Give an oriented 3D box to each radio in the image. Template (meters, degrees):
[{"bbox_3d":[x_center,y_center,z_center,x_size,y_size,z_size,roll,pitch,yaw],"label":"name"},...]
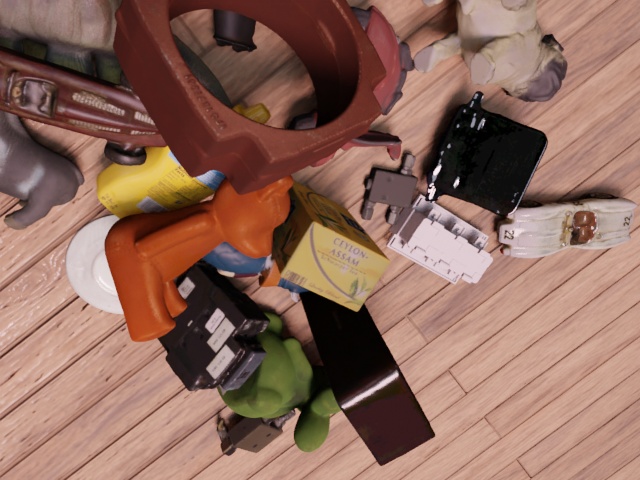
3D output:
[{"bbox_3d":[0.048,0.136,0.632,0.073,0.230,0.131,-29,118,3],"label":"radio"}]

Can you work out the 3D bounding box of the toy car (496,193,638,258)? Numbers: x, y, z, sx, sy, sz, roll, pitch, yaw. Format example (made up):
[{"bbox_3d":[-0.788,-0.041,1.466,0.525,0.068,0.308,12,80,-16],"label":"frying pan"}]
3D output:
[{"bbox_3d":[0.337,-0.020,0.736,0.202,0.056,0.073,-7,112,-12],"label":"toy car"}]

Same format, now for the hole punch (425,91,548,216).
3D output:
[{"bbox_3d":[0.203,-0.101,0.667,0.116,0.092,0.142,24,108,8],"label":"hole punch"}]

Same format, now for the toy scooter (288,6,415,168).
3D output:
[{"bbox_3d":[0.051,-0.156,0.605,0.135,0.075,0.183,18,108,-19],"label":"toy scooter"}]

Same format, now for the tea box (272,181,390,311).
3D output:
[{"bbox_3d":[-0.001,-0.002,0.598,0.098,0.170,0.068,26,103,-23],"label":"tea box"}]

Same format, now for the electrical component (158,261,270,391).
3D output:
[{"bbox_3d":[-0.128,0.109,0.633,0.115,0.134,0.058,-50,155,11],"label":"electrical component"}]

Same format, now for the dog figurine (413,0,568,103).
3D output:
[{"bbox_3d":[0.213,-0.240,0.586,0.190,0.121,0.172,-9,129,-39],"label":"dog figurine"}]

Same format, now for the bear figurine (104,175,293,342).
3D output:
[{"bbox_3d":[-0.108,0.005,0.549,0.196,0.120,0.131,-18,98,-6],"label":"bear figurine"}]

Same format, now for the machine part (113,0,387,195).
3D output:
[{"bbox_3d":[-0.057,-0.155,0.472,0.201,0.087,0.201,-31,91,-33],"label":"machine part"}]

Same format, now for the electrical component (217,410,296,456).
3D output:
[{"bbox_3d":[-0.093,0.255,0.746,0.102,0.045,0.078,-43,143,8],"label":"electrical component"}]

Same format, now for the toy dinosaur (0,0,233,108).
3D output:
[{"bbox_3d":[-0.254,-0.230,0.491,0.471,0.105,0.198,23,111,-26],"label":"toy dinosaur"}]

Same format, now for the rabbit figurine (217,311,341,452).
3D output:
[{"bbox_3d":[-0.028,0.182,0.688,0.170,0.159,0.121,27,93,-37],"label":"rabbit figurine"}]

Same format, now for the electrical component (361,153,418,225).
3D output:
[{"bbox_3d":[0.087,-0.066,0.676,0.063,0.021,0.094,10,108,-16],"label":"electrical component"}]

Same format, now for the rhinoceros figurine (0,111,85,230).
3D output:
[{"bbox_3d":[-0.331,-0.096,0.531,0.112,0.073,0.190,-43,115,11],"label":"rhinoceros figurine"}]

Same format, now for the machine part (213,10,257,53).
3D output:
[{"bbox_3d":[-0.087,-0.265,0.550,0.084,0.039,0.138,-6,110,-21],"label":"machine part"}]

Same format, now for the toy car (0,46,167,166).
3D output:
[{"bbox_3d":[-0.231,-0.125,0.469,0.202,0.053,0.089,16,115,-19],"label":"toy car"}]

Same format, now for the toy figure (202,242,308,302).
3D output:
[{"bbox_3d":[-0.073,0.021,0.648,0.154,0.058,0.064,25,123,-20],"label":"toy figure"}]
